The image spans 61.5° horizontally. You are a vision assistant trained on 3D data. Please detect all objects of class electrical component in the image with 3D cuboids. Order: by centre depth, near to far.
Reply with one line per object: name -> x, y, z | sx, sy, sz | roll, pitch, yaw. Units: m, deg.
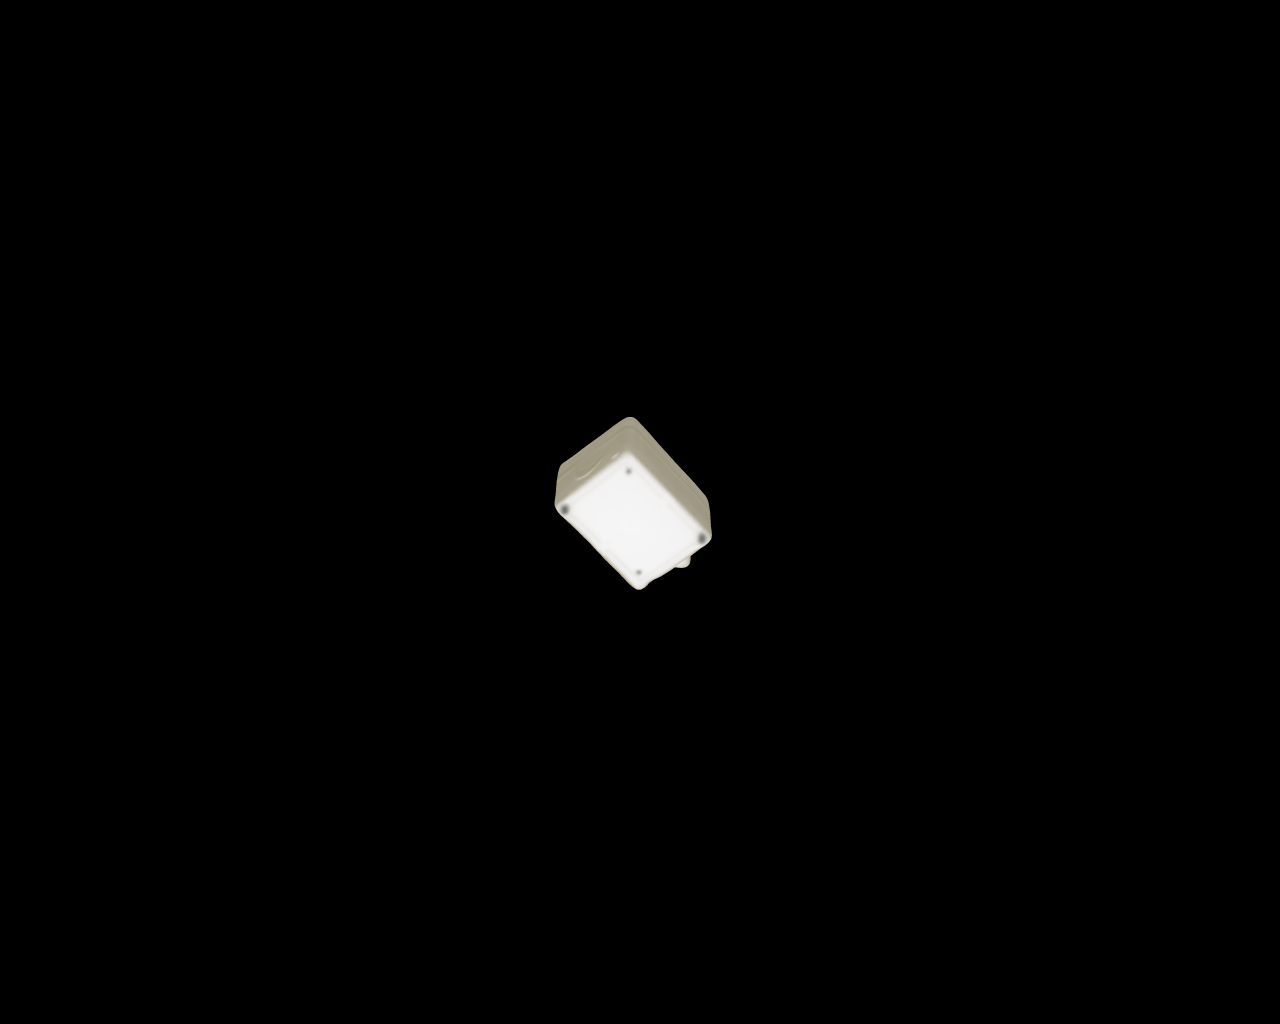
electrical component -> 0.001, -0.003, 0.650 | 0.061, 0.096, 0.061 | -36, 24, 18
